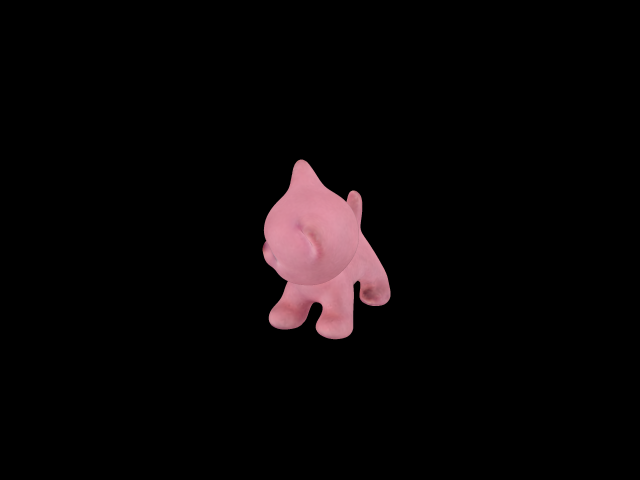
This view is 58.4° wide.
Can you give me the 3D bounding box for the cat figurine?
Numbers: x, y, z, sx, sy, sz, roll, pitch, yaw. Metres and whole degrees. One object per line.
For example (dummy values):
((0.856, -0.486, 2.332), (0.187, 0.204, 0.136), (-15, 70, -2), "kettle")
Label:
((0.004, 0.001, 0.400), (0.067, 0.118, 0.128), (8, 19, 25), "cat figurine")
